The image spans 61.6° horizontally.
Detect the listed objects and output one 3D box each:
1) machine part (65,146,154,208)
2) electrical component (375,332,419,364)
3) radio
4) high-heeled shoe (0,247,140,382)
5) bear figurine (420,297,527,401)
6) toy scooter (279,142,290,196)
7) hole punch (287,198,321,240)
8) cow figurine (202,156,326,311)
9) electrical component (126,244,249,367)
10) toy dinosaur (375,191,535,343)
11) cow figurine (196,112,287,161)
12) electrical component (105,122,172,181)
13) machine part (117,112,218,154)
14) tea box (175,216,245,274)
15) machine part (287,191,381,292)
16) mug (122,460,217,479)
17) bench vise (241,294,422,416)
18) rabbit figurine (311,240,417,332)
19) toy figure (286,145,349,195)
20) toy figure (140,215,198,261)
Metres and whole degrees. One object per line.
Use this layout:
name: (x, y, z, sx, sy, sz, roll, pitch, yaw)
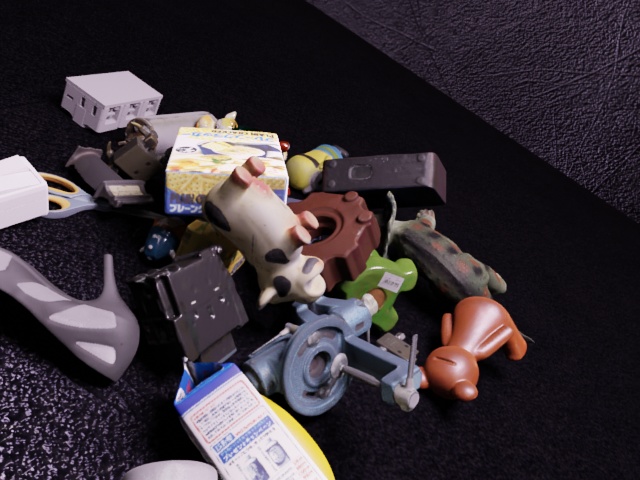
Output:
machine part: (-0.313, -0.089, 0.792, 0.139, 0.039, 0.084, 37, 29, 20)
electrical component: (0.118, 0.170, 0.816, 0.063, 0.021, 0.094, 29, 26, 25)
radio: (0.121, -0.111, 1.039, 0.230, 0.073, 0.131, -2, -14, 21)
high-heeled shoe: (-0.318, 0.081, 0.558, 0.249, 0.086, 0.145, 0, 70, -16)
bear figurine: (0.233, 0.186, 0.840, 0.196, 0.120, 0.131, -54, 130, -35)
toy scooter: (-0.124, -0.126, 0.942, 0.184, 0.135, 0.075, 12, 37, -27)
hole punch: (-0.037, -0.038, 0.938, 0.142, 0.092, 0.116, 5, 35, -31)
cow figurine: (-0.067, 0.007, 0.671, 0.194, 0.127, 0.085, 47, 30, -13)
electrical component: (-0.147, 0.085, 0.629, 0.115, 0.058, 0.134, -33, 108, -53)
toy dinosaur: (0.215, 0.047, 0.960, 0.405, 0.131, 0.192, 38, 19, 21)
cow figurine: (-0.142, -0.178, 0.984, 0.167, 0.098, 0.068, 35, 45, -42)
electrical component: (-0.291, -0.136, 0.854, 0.078, 0.102, 0.045, 39, 19, -45)
machine part: (-0.262, -0.189, 0.969, 0.079, 0.079, 0.243, 39, 31, 14)
tea box: (-0.137, 0.001, 0.778, 0.068, 0.098, 0.170, 31, 32, 3)
machine part: (-0.002, -0.002, 0.793, 0.179, 0.056, 0.179, -13, 41, 11)
mug: (-0.135, 0.245, 0.438, 0.109, 0.081, 0.107, 17, 42, -32)
bench vise: (0.034, 0.142, 0.658, 0.223, 0.128, 0.241, -12, 17, -41)
rabbit figurine: (0.049, 0.058, 0.878, 0.159, 0.121, 0.170, 11, 17, -20)
toy figure: (-0.008, -0.154, 1.142, 0.089, 0.082, 0.180, 19, 34, 18)
toy figure: (-0.207, -0.017, 0.785, 0.057, 0.064, 0.154, 65, 25, -13)
